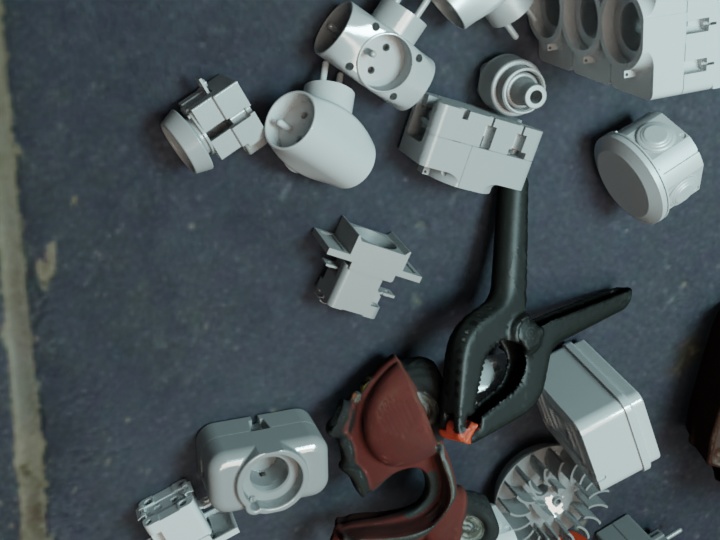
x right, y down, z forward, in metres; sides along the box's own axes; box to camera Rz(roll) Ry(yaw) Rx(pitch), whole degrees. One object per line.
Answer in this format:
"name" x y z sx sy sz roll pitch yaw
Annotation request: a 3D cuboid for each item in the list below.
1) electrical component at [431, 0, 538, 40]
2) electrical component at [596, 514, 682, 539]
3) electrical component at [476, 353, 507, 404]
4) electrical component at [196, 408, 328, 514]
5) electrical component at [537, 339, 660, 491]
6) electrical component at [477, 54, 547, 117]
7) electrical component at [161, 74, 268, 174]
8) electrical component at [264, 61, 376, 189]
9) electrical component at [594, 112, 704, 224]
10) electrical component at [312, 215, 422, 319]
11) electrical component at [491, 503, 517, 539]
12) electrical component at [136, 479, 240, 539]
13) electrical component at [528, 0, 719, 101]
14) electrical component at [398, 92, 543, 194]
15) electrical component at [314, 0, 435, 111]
"electrical component" 0.098 -0.201 0.770 0.077 0.044 0.079 -43 119 1
"electrical component" 0.280 0.274 1.031 0.076 0.047 0.083 -29 118 -7
"electrical component" 0.101 0.098 0.890 0.047 0.055 0.055 -4 113 -15
"electrical component" -0.075 0.151 0.842 0.095 0.059 0.053 -8 114 -17
"electrical component" 0.193 0.118 0.898 0.057 0.113 0.078 -27 118 -5
"electrical component" 0.116 -0.134 0.794 0.043 0.062 0.043 -7 113 -17
"electrical component" -0.102 -0.099 0.738 0.055 0.048 0.066 -37 119 -12
"electrical component" -0.025 -0.107 0.759 0.077 0.044 0.079 28 66 -53
"electrical component" 0.227 -0.081 0.848 0.051 0.080 0.080 -32 119 -11
"electrical component" 0.000 0.000 0.818 0.081 0.042 0.063 18 106 -25
"electrical component" 0.101 0.245 0.935 0.051 0.080 0.080 -13 115 -21
"electrical component" -0.142 0.204 0.850 0.081 0.042 0.063 -28 114 -8
"electrical component" 0.180 -0.180 0.749 0.062 0.150 0.089 -12 115 -17
"electrical component" 0.081 -0.093 0.805 0.089 0.050 0.055 11 107 -24
"electrical component" 0.021 -0.165 0.756 0.077 0.044 0.079 30 99 -28
